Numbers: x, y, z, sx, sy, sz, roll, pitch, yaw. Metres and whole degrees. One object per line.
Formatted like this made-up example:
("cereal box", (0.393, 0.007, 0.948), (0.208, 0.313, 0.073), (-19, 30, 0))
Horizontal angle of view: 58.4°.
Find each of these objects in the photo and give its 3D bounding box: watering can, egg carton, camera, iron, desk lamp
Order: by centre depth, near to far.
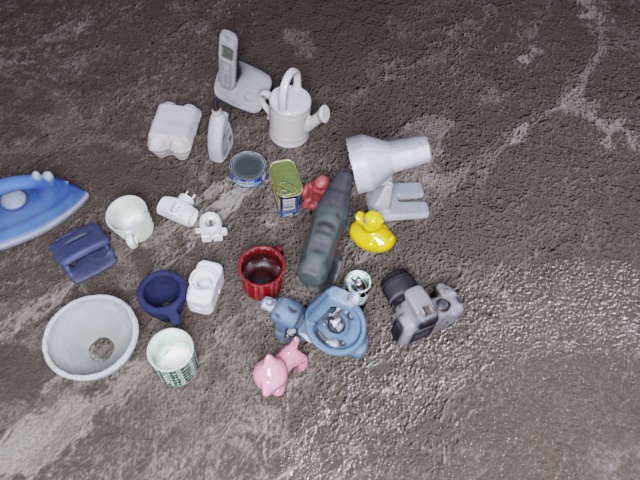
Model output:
("camera", (0.193, 0.116, 1.138), (0.143, 0.101, 0.136), (-20, 62, -16))
("iron", (-0.617, -0.084, 1.170), (0.259, 0.141, 0.118), (-26, 63, -20))
("desk lamp", (0.148, -0.141, 1.229), (0.203, 0.213, 0.118), (-5, 58, -7))
("watering can", (-0.062, -0.313, 1.331), (0.173, 0.194, 0.101), (5, 58, -1))
("egg carton", (-0.341, -0.260, 1.347), (0.107, 0.069, 0.150), (6, 58, -1))

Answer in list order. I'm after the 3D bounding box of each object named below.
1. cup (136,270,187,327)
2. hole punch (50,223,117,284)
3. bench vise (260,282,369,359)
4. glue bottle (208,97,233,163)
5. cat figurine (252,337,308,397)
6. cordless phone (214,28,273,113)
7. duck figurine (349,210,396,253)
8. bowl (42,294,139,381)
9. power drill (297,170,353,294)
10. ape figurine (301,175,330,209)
("cup", (-0.289, 0.127, 1.093), (0.092, 0.095, 0.117), (-26, 63, -19))
("hole punch", (-0.480, 0.016, 1.148), (0.109, 0.091, 0.101), (-32, 66, -22))
("bench vise", (-0.006, 0.143, 1.033), (0.207, 0.220, 0.121), (1, 58, -4))
("glue bottle", (-0.228, -0.256, 1.293), (0.037, 0.173, 0.078), (18, 58, 7))
("cat figurine", (-0.076, 0.228, 1.034), (0.067, 0.118, 0.128), (34, 61, 16))
("cordless phone", (-0.187, -0.409, 1.386), (0.147, 0.185, 0.094), (24, 59, 10))
("duck figurine", (0.116, -0.026, 1.229), (0.104, 0.086, 0.078), (28, 60, 13))
("bowl", (-0.413, 0.189, 1.055), (0.167, 0.075, 0.167), (2, 58, -3))
("power drill", (0.010, 0.004, 1.129), (0.075, 0.208, 0.230), (15, 58, 5))
("ape figurine", (0.000, -0.109, 1.268), (0.076, 0.092, 0.077), (-38, 68, -24))
